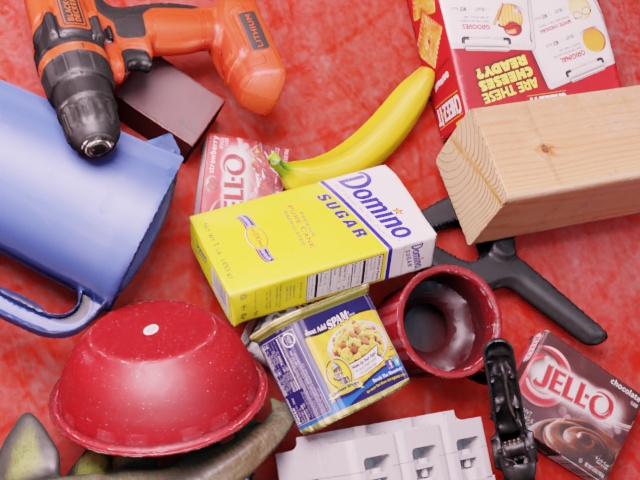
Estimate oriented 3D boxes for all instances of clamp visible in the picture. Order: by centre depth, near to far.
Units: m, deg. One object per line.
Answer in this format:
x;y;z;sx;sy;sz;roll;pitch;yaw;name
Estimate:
0.155;0.158;0.862;0.039;0.171;0.120;-3;61;8;clamp
0.164;-0.002;0.960;0.209;0.036;0.164;13;67;-11;clamp

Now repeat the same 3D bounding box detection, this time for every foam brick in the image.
-0.127;-0.111;0.887;0.078;0.051;0.053;35;72;-7;foam brick

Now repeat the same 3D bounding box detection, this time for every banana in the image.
0.034;-0.083;0.924;0.037;0.070;0.197;37;54;25;banana

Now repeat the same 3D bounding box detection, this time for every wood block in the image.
0.221;-0.070;0.936;0.205;0.090;0.091;-10;67;-20;wood block

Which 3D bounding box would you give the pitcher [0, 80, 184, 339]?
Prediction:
-0.238;-0.044;0.801;0.242;0.149;0.145;25;113;-7;pitcher

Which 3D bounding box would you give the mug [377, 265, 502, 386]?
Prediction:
0.103;0.081;0.901;0.117;0.082;0.093;39;70;-6;mug

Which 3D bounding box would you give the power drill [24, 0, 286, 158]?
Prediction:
-0.123;-0.136;0.815;0.187;0.057;0.184;-1;54;-31;power drill

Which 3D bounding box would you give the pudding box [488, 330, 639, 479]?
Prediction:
0.218;0.148;0.944;0.113;0.039;0.090;35;72;-7;pudding box

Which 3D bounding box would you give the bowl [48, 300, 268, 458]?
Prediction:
-0.119;0.089;0.778;0.162;0.162;0.055;-11;116;-19;bowl

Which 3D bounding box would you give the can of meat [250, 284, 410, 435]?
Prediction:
0.011;0.089;0.798;0.101;0.058;0.084;-18;78;-43;can of meat

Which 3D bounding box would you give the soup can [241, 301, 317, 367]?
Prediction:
-0.007;0.085;0.875;0.102;0.069;0.068;30;72;-8;soup can

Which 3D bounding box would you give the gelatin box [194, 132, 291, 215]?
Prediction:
-0.066;-0.040;0.902;0.073;0.030;0.089;10;76;-15;gelatin box

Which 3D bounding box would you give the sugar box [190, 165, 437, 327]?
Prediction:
-0.006;0.001;0.851;0.176;0.048;0.093;-18;51;-16;sugar box

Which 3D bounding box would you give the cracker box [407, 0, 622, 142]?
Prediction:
0.171;-0.210;0.988;0.164;0.072;0.214;-10;83;-18;cracker box
